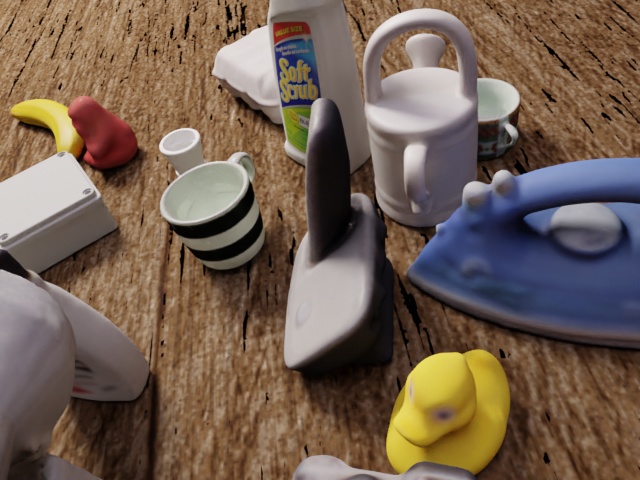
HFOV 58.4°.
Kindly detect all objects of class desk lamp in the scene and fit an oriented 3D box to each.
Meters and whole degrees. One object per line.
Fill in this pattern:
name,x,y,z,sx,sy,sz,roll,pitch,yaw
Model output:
desk lamp,-0.173,0.145,0.321,0.118,0.214,0.202,-25,47,-9

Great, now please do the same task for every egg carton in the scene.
egg carton,-0.062,-0.212,0.725,0.107,0.069,0.149,-37,50,-20

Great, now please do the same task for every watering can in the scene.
watering can,0.089,-0.118,0.516,0.101,0.194,0.172,-16,46,-1

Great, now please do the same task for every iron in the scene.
iron,0.189,-0.007,0.426,0.257,0.142,0.118,1,48,15

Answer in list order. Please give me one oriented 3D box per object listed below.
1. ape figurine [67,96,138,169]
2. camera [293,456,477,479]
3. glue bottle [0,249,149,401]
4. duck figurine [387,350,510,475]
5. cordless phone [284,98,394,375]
ape figurine,-0.267,-0.131,0.683,0.076,0.092,0.077,-13,46,1
camera,0.041,0.196,0.302,0.143,0.101,0.137,3,49,16
glue bottle,-0.195,0.066,0.428,0.078,0.173,0.037,-3,47,11
duck figurine,0.086,0.107,0.384,0.105,0.086,0.077,-41,52,-23
cordless phone,0.004,0.002,0.432,0.094,0.185,0.147,-6,47,8
